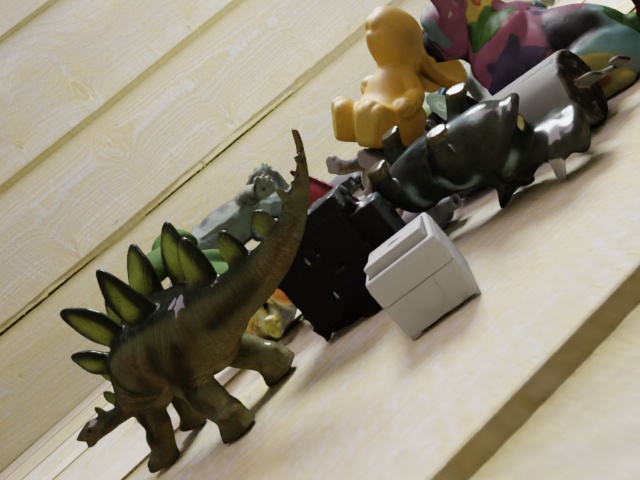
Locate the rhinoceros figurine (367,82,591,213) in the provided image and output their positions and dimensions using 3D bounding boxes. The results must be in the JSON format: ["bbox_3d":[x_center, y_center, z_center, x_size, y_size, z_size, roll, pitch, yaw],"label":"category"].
[{"bbox_3d":[0.133,-0.071,0.473,0.190,0.112,0.073,-19,33,42],"label":"rhinoceros figurine"}]

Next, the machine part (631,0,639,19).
[{"bbox_3d":[0.366,-0.247,0.409,0.201,0.087,0.201,-45,8,-20],"label":"machine part"}]

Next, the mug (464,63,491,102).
[{"bbox_3d":[0.227,-0.183,0.710,0.081,0.109,0.107,-26,27,34],"label":"mug"}]

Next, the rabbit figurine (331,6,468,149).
[{"bbox_3d":[0.102,-0.204,0.683,0.162,0.173,0.122,-5,13,-13],"label":"rabbit figurine"}]

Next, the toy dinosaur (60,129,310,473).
[{"bbox_3d":[-0.130,0.093,0.512,0.471,0.198,0.105,-39,10,29],"label":"toy dinosaur"}]

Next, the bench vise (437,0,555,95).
[{"bbox_3d":[0.282,-0.284,0.867,0.240,0.129,0.224,-57,10,17],"label":"bench vise"}]

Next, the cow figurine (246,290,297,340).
[{"bbox_3d":[-0.050,0.075,0.670,0.098,0.068,0.167,-37,-7,-43],"label":"cow figurine"}]

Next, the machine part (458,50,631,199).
[{"bbox_3d":[0.188,-0.109,0.540,0.243,0.079,0.079,-34,10,47],"label":"machine part"}]

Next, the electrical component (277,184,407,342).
[{"bbox_3d":[0.021,0.016,0.510,0.134,0.115,0.058,-40,9,23],"label":"electrical component"}]

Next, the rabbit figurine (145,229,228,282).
[{"bbox_3d":[-0.181,0.049,0.737,0.121,0.170,0.159,-50,-24,-4],"label":"rabbit figurine"}]

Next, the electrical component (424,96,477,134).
[{"bbox_3d":[0.173,-0.122,0.639,0.078,0.102,0.045,-48,5,38],"label":"electrical component"}]

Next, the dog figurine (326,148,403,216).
[{"bbox_3d":[0.129,-0.092,0.745,0.190,0.121,0.173,-24,33,-32],"label":"dog figurine"}]

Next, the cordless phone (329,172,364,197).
[{"bbox_3d":[0.059,-0.050,0.914,0.146,0.089,0.184,-41,-12,18],"label":"cordless phone"}]

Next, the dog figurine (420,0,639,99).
[{"bbox_3d":[0.211,-0.226,0.574,0.108,0.219,0.191,-49,9,-31],"label":"dog figurine"}]

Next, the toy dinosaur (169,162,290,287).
[{"bbox_3d":[-0.165,-0.001,0.922,0.405,0.131,0.192,-38,13,-12],"label":"toy dinosaur"}]
